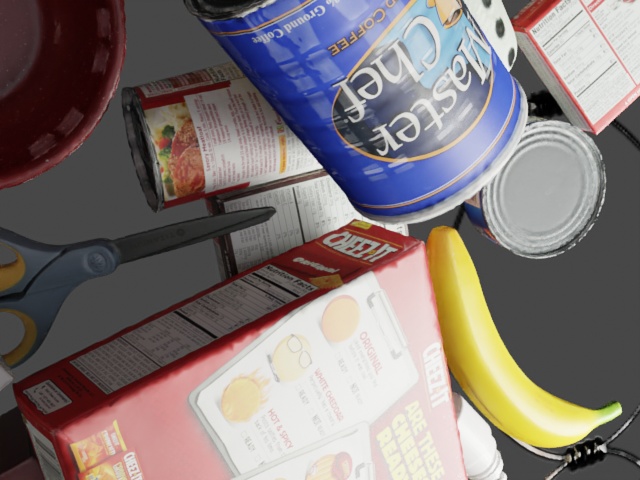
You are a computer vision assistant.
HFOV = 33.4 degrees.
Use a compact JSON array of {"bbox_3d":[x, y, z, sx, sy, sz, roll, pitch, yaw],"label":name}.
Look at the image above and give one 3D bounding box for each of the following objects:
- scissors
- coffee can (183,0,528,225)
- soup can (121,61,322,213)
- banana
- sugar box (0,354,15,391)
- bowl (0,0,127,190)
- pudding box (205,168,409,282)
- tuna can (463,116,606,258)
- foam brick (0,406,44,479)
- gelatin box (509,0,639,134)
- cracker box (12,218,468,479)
[{"bbox_3d":[-0.123,0.027,0.570,0.201,0.016,0.096,0,115,0],"label":"scissors"},{"bbox_3d":[0.020,-0.089,0.495,0.103,0.103,0.140,-45,125,-4],"label":"coffee can"},{"bbox_3d":[-0.049,-0.060,0.576,0.102,0.069,0.068,-16,108,-16],"label":"soup can"},{"bbox_3d":[0.117,0.077,0.687,0.197,0.037,0.069,45,67,-24],"label":"banana"},{"bbox_3d":[-0.233,0.097,0.501,0.176,0.093,0.048,-46,123,-10],"label":"sugar box"},{"bbox_3d":[-0.180,-0.106,0.526,0.162,0.055,0.162,-4,104,-18],"label":"bowl"},{"bbox_3d":[-0.004,0.001,0.623,0.113,0.039,0.090,-15,108,-17],"label":"pudding box"},{"bbox_3d":[0.132,-0.034,0.663,0.086,0.034,0.086,-4,104,-18],"label":"tuna can"},{"bbox_3d":[-0.167,0.133,0.577,0.051,0.078,0.053,-28,111,-10],"label":"foam brick"},{"bbox_3d":[0.167,-0.122,0.656,0.073,0.030,0.089,-43,112,-4],"label":"gelatin box"},{"bbox_3d":[-0.033,0.105,0.560,0.213,0.072,0.164,-26,118,-27],"label":"cracker box"}]
